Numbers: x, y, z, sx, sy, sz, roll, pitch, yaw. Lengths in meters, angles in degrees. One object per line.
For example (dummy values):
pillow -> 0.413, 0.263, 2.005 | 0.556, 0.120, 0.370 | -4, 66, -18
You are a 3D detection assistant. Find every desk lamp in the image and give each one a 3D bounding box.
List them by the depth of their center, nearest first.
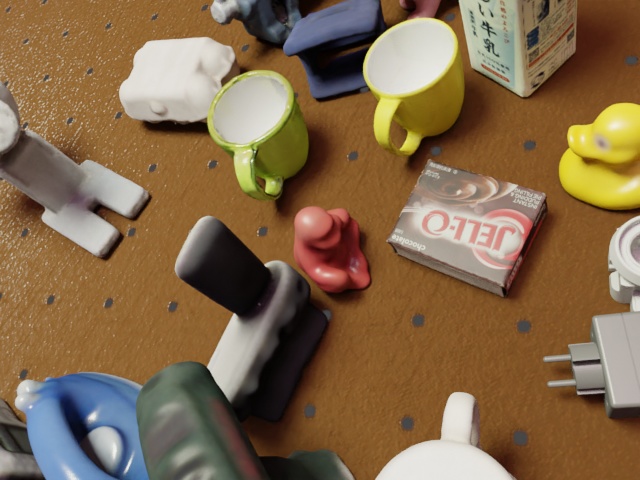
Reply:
desk lamp -> -0.338, -0.099, 0.643 | 0.202, 0.214, 0.118 | 24, 76, 31

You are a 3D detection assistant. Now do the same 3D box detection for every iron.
iron -> -0.189, 0.180, 0.484 | 0.257, 0.142, 0.119 | 34, 81, 32

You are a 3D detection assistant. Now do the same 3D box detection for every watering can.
watering can -> 0.078, 0.181, 0.339 | 0.100, 0.195, 0.172 | -19, 59, 13

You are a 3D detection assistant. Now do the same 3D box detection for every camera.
camera -> -0.357, 0.233, 0.553 | 0.142, 0.101, 0.137 | 30, 79, 32

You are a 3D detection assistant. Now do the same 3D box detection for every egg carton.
egg carton -> -0.174, -0.192, 0.707 | 0.150, 0.070, 0.107 | 5, 67, 25

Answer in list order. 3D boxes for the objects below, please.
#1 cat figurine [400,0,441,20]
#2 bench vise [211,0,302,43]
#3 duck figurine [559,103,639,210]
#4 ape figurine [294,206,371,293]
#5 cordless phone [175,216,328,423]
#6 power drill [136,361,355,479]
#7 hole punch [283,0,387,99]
cat figurine -> 0.109, -0.292, 0.608 | 0.127, 0.118, 0.067 | -19, 59, 14
bench vise -> -0.056, -0.348, 0.645 | 0.121, 0.220, 0.207 | 8, 69, 26
duck figurine -> 0.248, -0.075, 0.460 | 0.104, 0.086, 0.077 | 2, 66, 24
ape figurine -> 0.005, 0.002, 0.521 | 0.076, 0.092, 0.078 | 17, 73, 29
cordless phone -> -0.080, 0.069, 0.467 | 0.093, 0.185, 0.148 | 14, 71, 28
power drill -> -0.027, 0.185, 0.372 | 0.075, 0.209, 0.229 | -43, 57, -2
hole punch -> 0.017, -0.225, 0.630 | 0.108, 0.091, 0.101 | -12, 61, 18
